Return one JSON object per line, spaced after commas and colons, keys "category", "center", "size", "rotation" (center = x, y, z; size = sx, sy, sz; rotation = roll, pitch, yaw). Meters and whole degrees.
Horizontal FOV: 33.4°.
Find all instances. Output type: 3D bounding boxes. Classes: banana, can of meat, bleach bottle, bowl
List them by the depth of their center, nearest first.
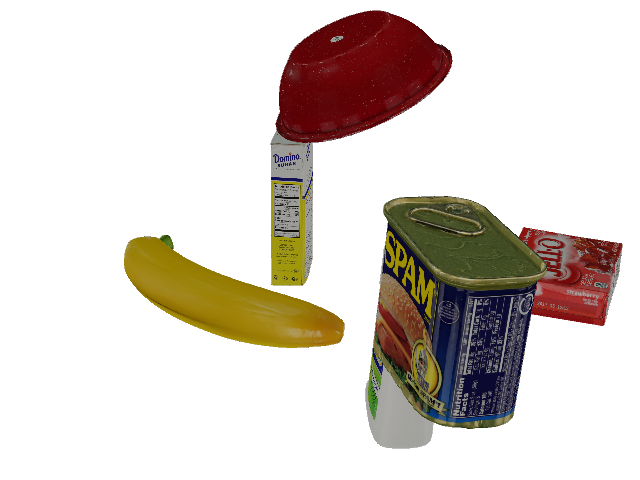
{"category": "can of meat", "center": [0.065, 0.035, 0.541], "size": [0.057, 0.084, 0.102], "rotation": [-3, 24, -17]}
{"category": "banana", "center": [-0.073, 0.030, 0.696], "size": [0.069, 0.037, 0.198], "rotation": [-23, 33, -37]}
{"category": "bowl", "center": [0.026, -0.148, 0.899], "size": [0.162, 0.055, 0.162], "rotation": [-21, 28, 11]}
{"category": "bleach bottle", "center": [0.082, 0.082, 1.033], "size": [0.068, 0.251, 0.102], "rotation": [-2, 36, -3]}

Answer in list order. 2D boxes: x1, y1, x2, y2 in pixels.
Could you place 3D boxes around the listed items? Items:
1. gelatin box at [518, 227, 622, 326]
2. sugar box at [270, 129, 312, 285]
{"category": "gelatin box", "center": [0.169, 0.023, 0.748], "size": [0.073, 0.030, 0.089], "rotation": [10, 25, 19]}
{"category": "sugar box", "center": [-0.033, -0.044, 1.250], "size": [0.048, 0.176, 0.093], "rotation": [1, 22, 6]}
